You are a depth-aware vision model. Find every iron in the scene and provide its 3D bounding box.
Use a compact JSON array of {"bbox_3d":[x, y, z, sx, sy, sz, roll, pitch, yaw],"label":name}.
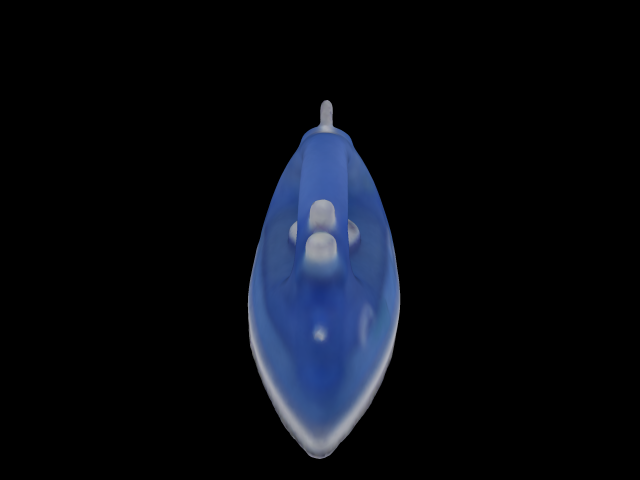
[{"bbox_3d":[0.004,0.001,0.400,0.118,0.141,0.258,0,28,0],"label":"iron"}]
